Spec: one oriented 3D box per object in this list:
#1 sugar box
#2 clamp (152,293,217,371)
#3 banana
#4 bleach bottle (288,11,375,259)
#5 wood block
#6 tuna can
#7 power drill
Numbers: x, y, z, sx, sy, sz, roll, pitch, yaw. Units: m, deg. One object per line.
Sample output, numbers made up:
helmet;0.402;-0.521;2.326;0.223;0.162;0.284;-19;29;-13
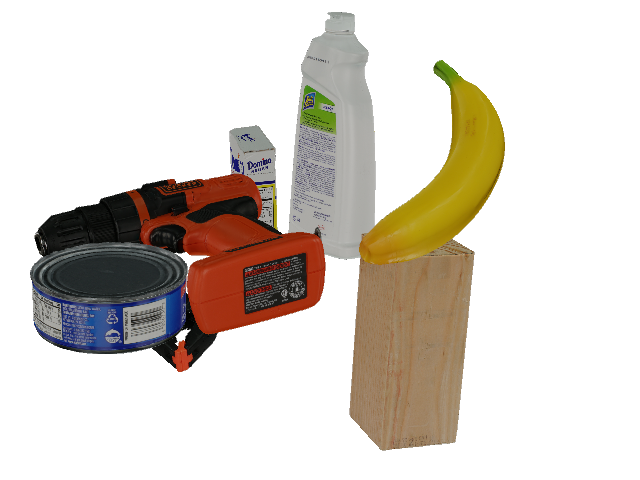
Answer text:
sugar box;-0.083;-0.045;1.326;0.048;0.176;0.093;-9;25;-13
clamp;-0.140;0.072;1.148;0.120;0.039;0.171;-16;39;-7
banana;0.085;-0.046;0.723;0.070;0.197;0.037;16;-41;9
bleach bottle;0.019;-0.114;1.137;0.103;0.251;0.067;20;24;39
wood block;0.093;0.101;1.107;0.090;0.206;0.091;-2;16;-20
tuna can;-0.117;0.031;0.595;0.086;0.034;0.086;2;20;-1
power drill;-0.098;0.004;0.785;0.184;0.057;0.188;-16;28;-27
